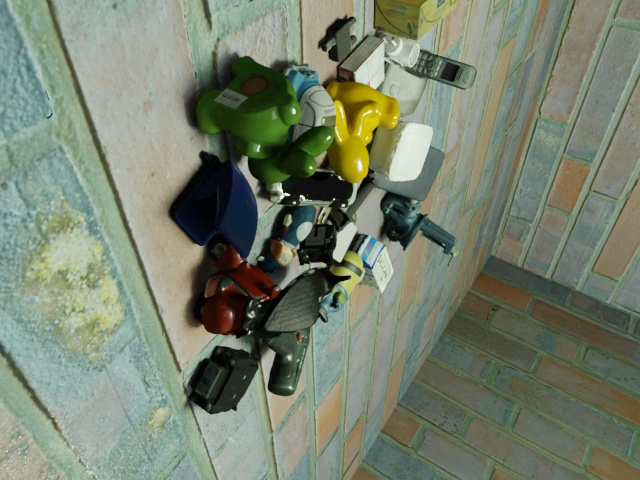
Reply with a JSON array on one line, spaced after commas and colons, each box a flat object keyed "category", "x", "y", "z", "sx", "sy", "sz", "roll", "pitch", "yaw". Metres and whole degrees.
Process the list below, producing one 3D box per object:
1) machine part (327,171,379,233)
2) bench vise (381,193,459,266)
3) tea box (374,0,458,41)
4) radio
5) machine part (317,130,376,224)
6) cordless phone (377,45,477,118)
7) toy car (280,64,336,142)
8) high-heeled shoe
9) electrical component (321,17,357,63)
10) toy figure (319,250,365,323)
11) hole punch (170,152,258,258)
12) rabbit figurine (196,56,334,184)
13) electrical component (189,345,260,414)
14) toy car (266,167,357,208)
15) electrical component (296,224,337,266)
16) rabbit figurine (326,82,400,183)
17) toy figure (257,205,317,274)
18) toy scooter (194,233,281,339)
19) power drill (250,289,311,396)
[{"category": "machine part", "x": 0.067, "y": -0.084, "z": 1.113, "sx": 0.139, "sy": 0.084, "sz": 0.039, "roll": -50, "pitch": 135, "yaw": 10}, {"category": "bench vise", "x": 0.276, "y": -0.037, "z": 1.448, "sx": 0.129, "sy": 0.241, "sz": 0.223, "roll": -49, "pitch": 168, "yaw": -39}, {"category": "tea box", "x": 0.185, "y": -0.451, "z": 1.015, "sx": 0.169, "sy": 0.098, "sz": 0.068, "roll": -50, "pitch": 153, "yaw": -33}, {"category": "radio", "x": 0.179, "y": -0.172, "z": 1.219, "sx": 0.229, "sy": 0.073, "sz": 0.131, "roll": 10, "pitch": 105, "yaw": -45}, {"category": "machine part", "x": 0.054, "y": -0.143, "z": 1.068, "sx": 0.243, "sy": 0.079, "sz": 0.079, "roll": -62, "pitch": 156, "yaw": -6}, {"category": "cordless phone", "x": 0.214, "y": -0.314, "z": 1.100, "sx": 0.088, "sy": 0.184, "sz": 0.146, "roll": -4, "pitch": 116, "yaw": -68}, {"category": "toy car", "x": -0.025, "y": -0.185, "z": 0.837, "sx": 0.109, "sy": 0.103, "sz": 0.161, "roll": -25, "pitch": 136, "yaw": -57}, {"category": "high-heeled shoe", "x": -0.049, "y": 0.106, "z": 0.973, "sx": 0.249, "sy": 0.145, "sz": 0.086, "roll": -23, "pitch": 96, "yaw": -44}, {"category": "electrical component", "x": 0.033, "y": -0.334, "z": 0.909, "sx": 0.094, "sy": 0.021, "sz": 0.063, "roll": -52, "pitch": 154, "yaw": -28}, {"category": "toy figure", "x": 0.041, "y": 0.106, "z": 1.276, "sx": 0.180, "sy": 0.082, "sz": 0.089, "roll": -51, "pitch": 154, "yaw": -24}, {"category": "hole punch", "x": -0.133, "y": -0.045, "z": 0.772, "sx": 0.116, "sy": 0.092, "sz": 0.142, "roll": -61, "pitch": 152, "yaw": -18}, {"category": "rabbit figurine", "x": -0.063, "y": -0.145, "z": 0.741, "sx": 0.170, "sy": 0.159, "sz": 0.121, "roll": 79, "pitch": 33, "yaw": -56}, {"category": "electrical component", "x": -0.180, "y": 0.261, "z": 1.003, "sx": 0.115, "sy": 0.058, "sz": 0.134, "roll": -65, "pitch": 157, "yaw": -4}, {"category": "toy car", "x": -0.013, "y": -0.095, "z": 0.951, "sx": 0.201, "sy": 0.056, "sz": 0.073, "roll": 0, "pitch": 97, "yaw": -41}, {"category": "electrical component", "x": -0.002, "y": -0.003, "z": 1.079, "sx": 0.119, "sy": 0.075, "sz": 0.047, "roll": -77, "pitch": 163, "yaw": -44}, {"category": "rabbit figurine", "x": 0.054, "y": -0.187, "z": 0.931, "sx": 0.162, "sy": 0.122, "sz": 0.173, "roll": 27, "pitch": 62, "yaw": -41}, {"category": "toy figure", "x": -0.061, "y": -0.001, "z": 0.998, "sx": 0.064, "sy": 0.058, "sz": 0.154, "roll": 31, "pitch": 85, "yaw": -27}, {"category": "toy scooter", "x": -0.127, "y": 0.087, "z": 0.849, "sx": 0.075, "sy": 0.135, "sz": 0.183, "roll": -27, "pitch": 137, "yaw": -55}, {"category": "power drill", "x": -0.074, "y": 0.182, "z": 1.092, "sx": 0.207, "sy": 0.086, "sz": 0.232, "roll": 79, "pitch": 18, "yaw": -53}]
